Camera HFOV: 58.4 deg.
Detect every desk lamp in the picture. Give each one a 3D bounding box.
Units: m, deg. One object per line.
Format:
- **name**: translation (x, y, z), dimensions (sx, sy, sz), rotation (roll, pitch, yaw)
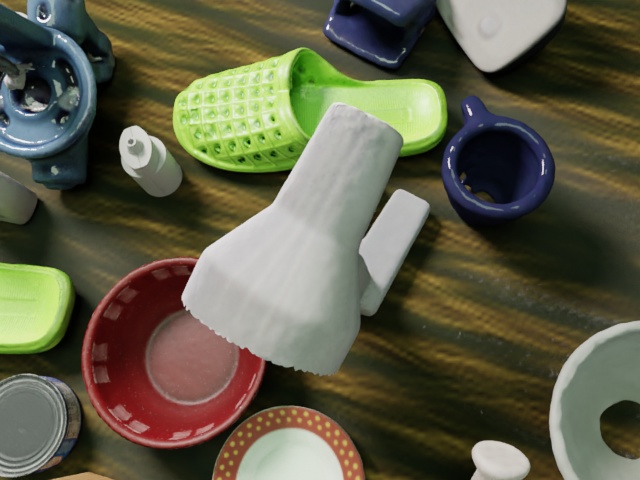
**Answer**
- **desk lamp**: translation (0.004, 0.002, 0.445), dimensions (0.117, 0.213, 0.203), rotation (27, 77, 12)

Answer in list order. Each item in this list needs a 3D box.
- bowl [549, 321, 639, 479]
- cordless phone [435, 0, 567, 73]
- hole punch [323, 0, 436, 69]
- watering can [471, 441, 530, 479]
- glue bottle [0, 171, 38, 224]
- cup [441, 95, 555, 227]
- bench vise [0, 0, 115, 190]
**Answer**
- **bowl**: translation (0.258, 0.151, 0.454), dimensions (0.167, 0.075, 0.167), rotation (-1, 73, 4)
- **cordless phone**: translation (0.172, -0.259, 0.525), dimensions (0.094, 0.185, 0.147), rotation (-27, 73, -4)
- **hole punch**: translation (0.060, -0.250, 0.580), dimensions (0.108, 0.091, 0.101), rotation (30, 78, 12)
- **watering can**: translation (0.107, 0.228, 0.379), dimensions (0.101, 0.194, 0.173), rotation (-13, 73, 1)
- **glue bottle**: translation (-0.332, -0.061, 0.509), dimensions (0.078, 0.173, 0.037), rotation (12, 75, 8)
- **cup**: translation (0.146, -0.061, 0.515), dimensions (0.091, 0.095, 0.117), rotation (-17, 73, -1)
- **bench vise**: translation (-0.274, -0.173, 0.514), dimensions (0.121, 0.220, 0.207), rotation (-18, 73, -1)
